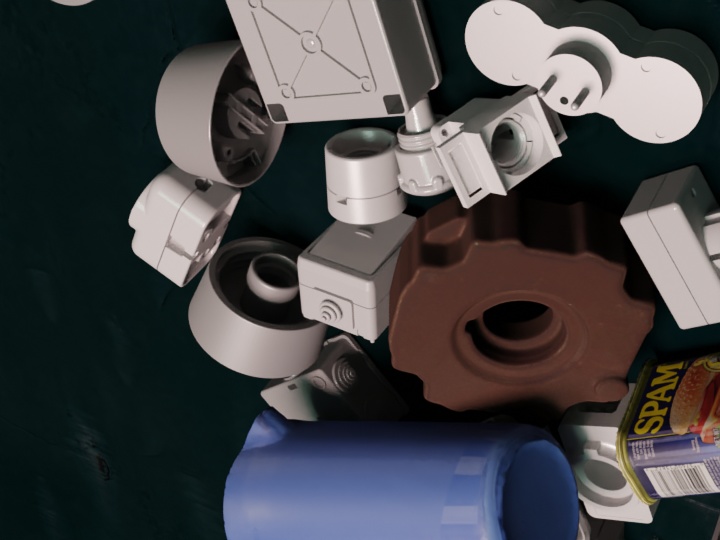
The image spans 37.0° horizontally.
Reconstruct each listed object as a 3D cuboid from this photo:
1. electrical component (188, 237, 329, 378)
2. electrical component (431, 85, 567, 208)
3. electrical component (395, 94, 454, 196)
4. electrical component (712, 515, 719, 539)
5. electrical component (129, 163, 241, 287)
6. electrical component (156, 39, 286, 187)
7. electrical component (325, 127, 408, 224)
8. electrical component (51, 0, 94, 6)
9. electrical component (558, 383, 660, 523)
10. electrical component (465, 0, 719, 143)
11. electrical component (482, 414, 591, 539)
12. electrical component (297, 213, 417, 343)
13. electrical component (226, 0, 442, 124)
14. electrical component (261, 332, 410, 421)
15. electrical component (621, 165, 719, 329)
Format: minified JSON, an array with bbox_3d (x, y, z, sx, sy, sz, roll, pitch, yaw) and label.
[{"bbox_3d":[-0.070,0.021,0.812,0.108,0.108,0.060,31,130,9],"label":"electrical component"},{"bbox_3d":[0.079,-0.077,0.649,0.064,0.081,0.042,19,141,62],"label":"electrical component"},{"bbox_3d":[0.043,-0.082,0.690,0.048,0.048,0.062,1,122,34],"label":"electrical component"},{"bbox_3d":[0.314,0.262,0.746,0.060,0.105,0.186,-24,109,44],"label":"electrical component"},{"bbox_3d":[-0.140,-0.041,0.844,0.059,0.053,0.095,36,137,4],"label":"electrical component"},{"bbox_3d":[-0.087,-0.106,0.721,0.064,0.099,0.099,10,130,36],"label":"electrical component"},{"bbox_3d":[0.003,-0.065,0.726,0.055,0.055,0.047,12,127,27],"label":"electrical component"},{"bbox_3d":[-0.197,-0.230,0.719,0.108,0.060,0.108,19,133,21],"label":"electrical component"},{"bbox_3d":[0.181,0.133,0.767,0.050,0.055,0.089,-2,123,36],"label":"electrical component"},{"bbox_3d":[0.121,-0.110,0.592,0.138,0.073,0.052,25,135,15],"label":"electrical component"},{"bbox_3d":[0.105,0.172,0.819,0.109,0.056,0.108,-37,69,46],"label":"electrical component"},{"bbox_3d":[0.000,0.000,0.749,0.062,0.096,0.061,19,133,26],"label":"electrical component"},{"bbox_3d":[-0.017,-0.151,0.665,0.109,0.056,0.108,2,125,34],"label":"electrical component"},{"bbox_3d":[-0.023,0.109,0.892,0.100,0.048,0.099,-25,108,44],"label":"electrical component"},{"bbox_3d":[0.209,-0.017,0.628,0.076,0.047,0.083,-17,114,42],"label":"electrical component"}]
